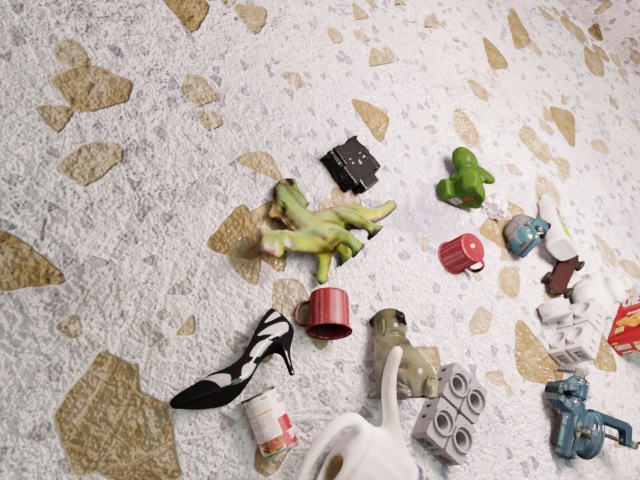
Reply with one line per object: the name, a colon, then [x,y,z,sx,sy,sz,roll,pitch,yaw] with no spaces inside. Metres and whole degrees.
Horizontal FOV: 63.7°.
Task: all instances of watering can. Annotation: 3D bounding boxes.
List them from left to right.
watering can: [0.101,0.384,0.918,0.223,0.104,0.351,42,77,-12]

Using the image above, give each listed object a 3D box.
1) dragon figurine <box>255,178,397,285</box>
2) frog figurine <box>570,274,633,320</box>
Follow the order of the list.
dragon figurine: [0.003,-0.058,1.143,0.243,0.120,0.418,42,42,3]
frog figurine: [0.818,0.163,1.493,0.122,0.157,0.140,19,58,-22]
